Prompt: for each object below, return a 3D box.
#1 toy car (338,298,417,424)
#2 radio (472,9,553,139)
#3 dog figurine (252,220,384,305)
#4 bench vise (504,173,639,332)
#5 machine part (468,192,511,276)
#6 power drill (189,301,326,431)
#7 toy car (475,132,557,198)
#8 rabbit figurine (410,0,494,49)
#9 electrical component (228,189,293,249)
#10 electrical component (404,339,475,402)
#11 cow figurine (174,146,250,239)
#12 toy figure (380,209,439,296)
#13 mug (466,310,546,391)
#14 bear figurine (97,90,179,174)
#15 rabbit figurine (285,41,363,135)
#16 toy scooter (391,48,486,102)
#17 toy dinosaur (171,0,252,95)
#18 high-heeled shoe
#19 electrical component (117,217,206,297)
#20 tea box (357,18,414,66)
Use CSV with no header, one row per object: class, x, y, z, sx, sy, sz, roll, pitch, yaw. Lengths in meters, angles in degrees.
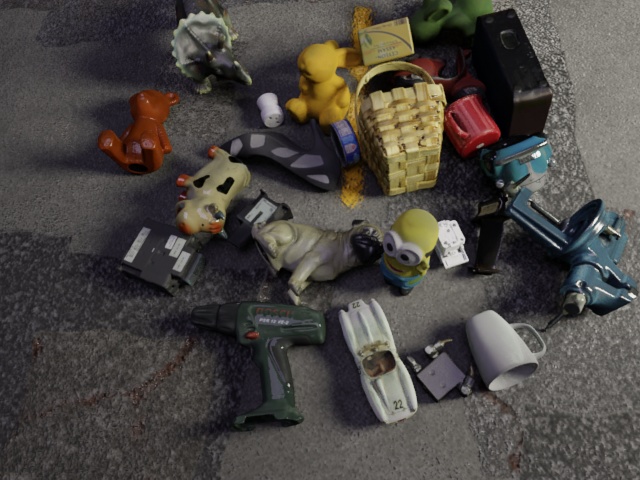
toy car,0.089,0.186,0.848,0.073,0.056,0.202,-20,64,-1
radio,0.353,-0.308,1.003,0.073,0.131,0.229,-14,63,4
dog figurine,-0.001,0.000,0.925,0.190,0.121,0.172,-33,86,-15
bench vise,0.382,0.002,0.847,0.241,0.129,0.223,39,67,5
machine part,0.285,-0.007,0.908,0.039,0.084,0.139,17,74,-20
power drill,-0.104,0.197,0.865,0.232,0.085,0.207,-5,57,4
toy car,0.336,-0.123,0.928,0.109,0.162,0.102,-21,98,4
rabbit figurine,0.261,-0.448,1.089,0.170,0.159,0.121,-14,73,18
electrical component,-0.113,-0.027,0.983,0.075,0.047,0.119,29,72,20
electrical component,0.190,0.203,0.831,0.078,0.045,0.102,-30,64,-8
cow figurine,-0.196,-0.079,0.984,0.127,0.085,0.195,22,50,14
toy figure,0.138,0.020,0.852,0.082,0.180,0.089,14,65,12
mug,0.279,0.158,0.821,0.110,0.080,0.107,-26,54,1
bear figurine,-0.354,-0.237,1.078,0.120,0.132,0.196,4,71,2
rabbit figurine,0.012,-0.309,1.032,0.122,0.173,0.162,34,78,25
toy scooter,0.239,-0.329,1.063,0.184,0.075,0.135,12,67,11
toy dinosaur,-0.249,-0.460,1.132,0.131,0.192,0.405,-17,65,-2
high-heeled shoe,-0.081,-0.143,1.040,0.249,0.086,0.145,-11,94,22
electrical component,-0.279,0.034,0.974,0.134,0.058,0.115,20,71,17
tea box,0.131,-0.384,1.048,0.098,0.170,0.068,-9,106,14
